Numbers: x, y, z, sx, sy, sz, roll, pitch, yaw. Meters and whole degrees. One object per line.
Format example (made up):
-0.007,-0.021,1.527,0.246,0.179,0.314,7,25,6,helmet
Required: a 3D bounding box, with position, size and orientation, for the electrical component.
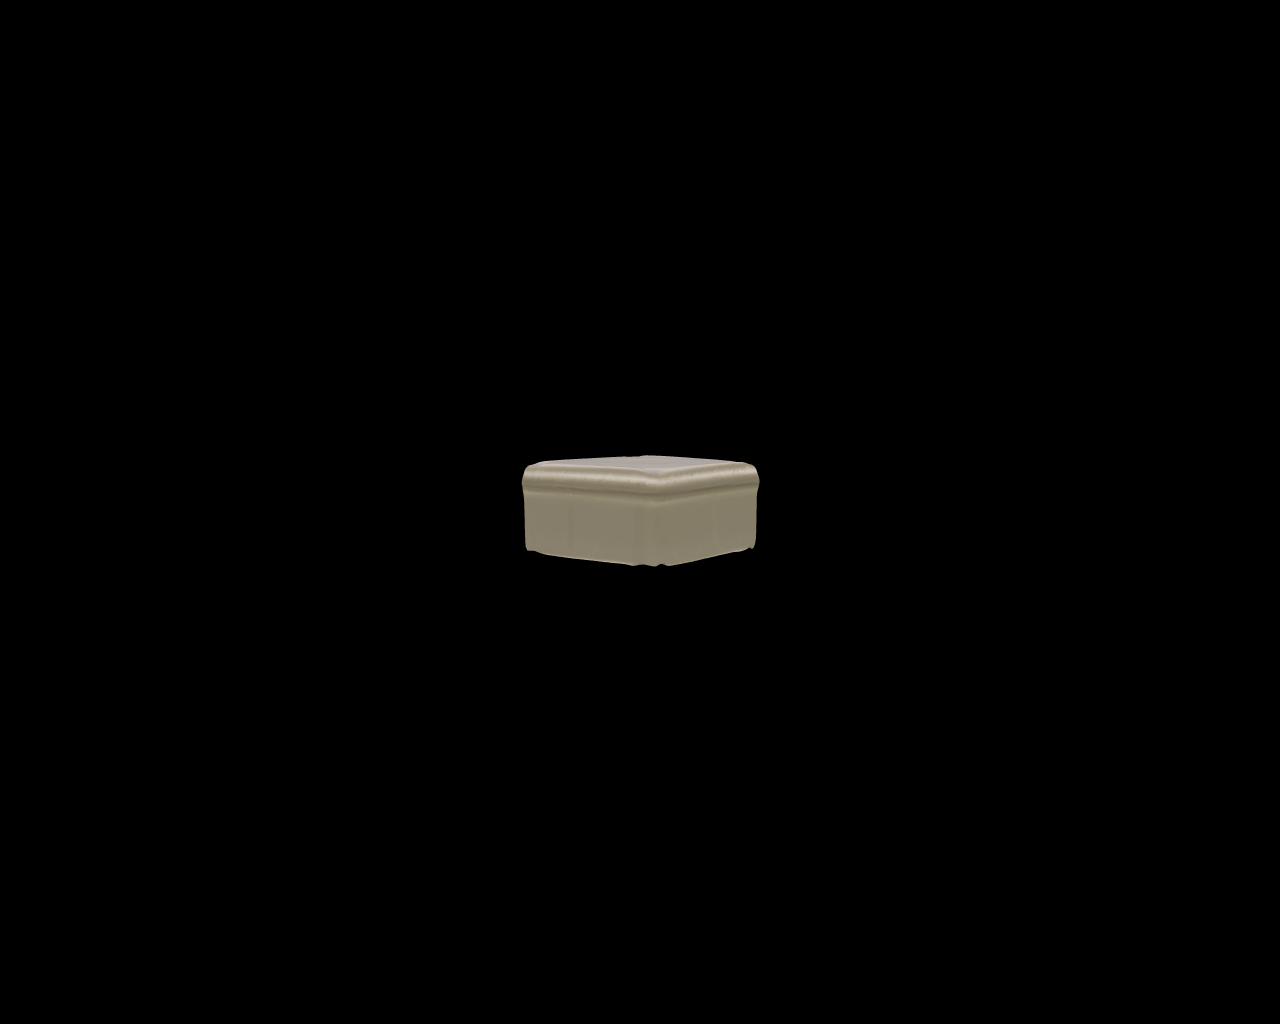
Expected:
0.001,-0.003,0.650,0.109,0.056,0.109,5,8,40,electrical component
